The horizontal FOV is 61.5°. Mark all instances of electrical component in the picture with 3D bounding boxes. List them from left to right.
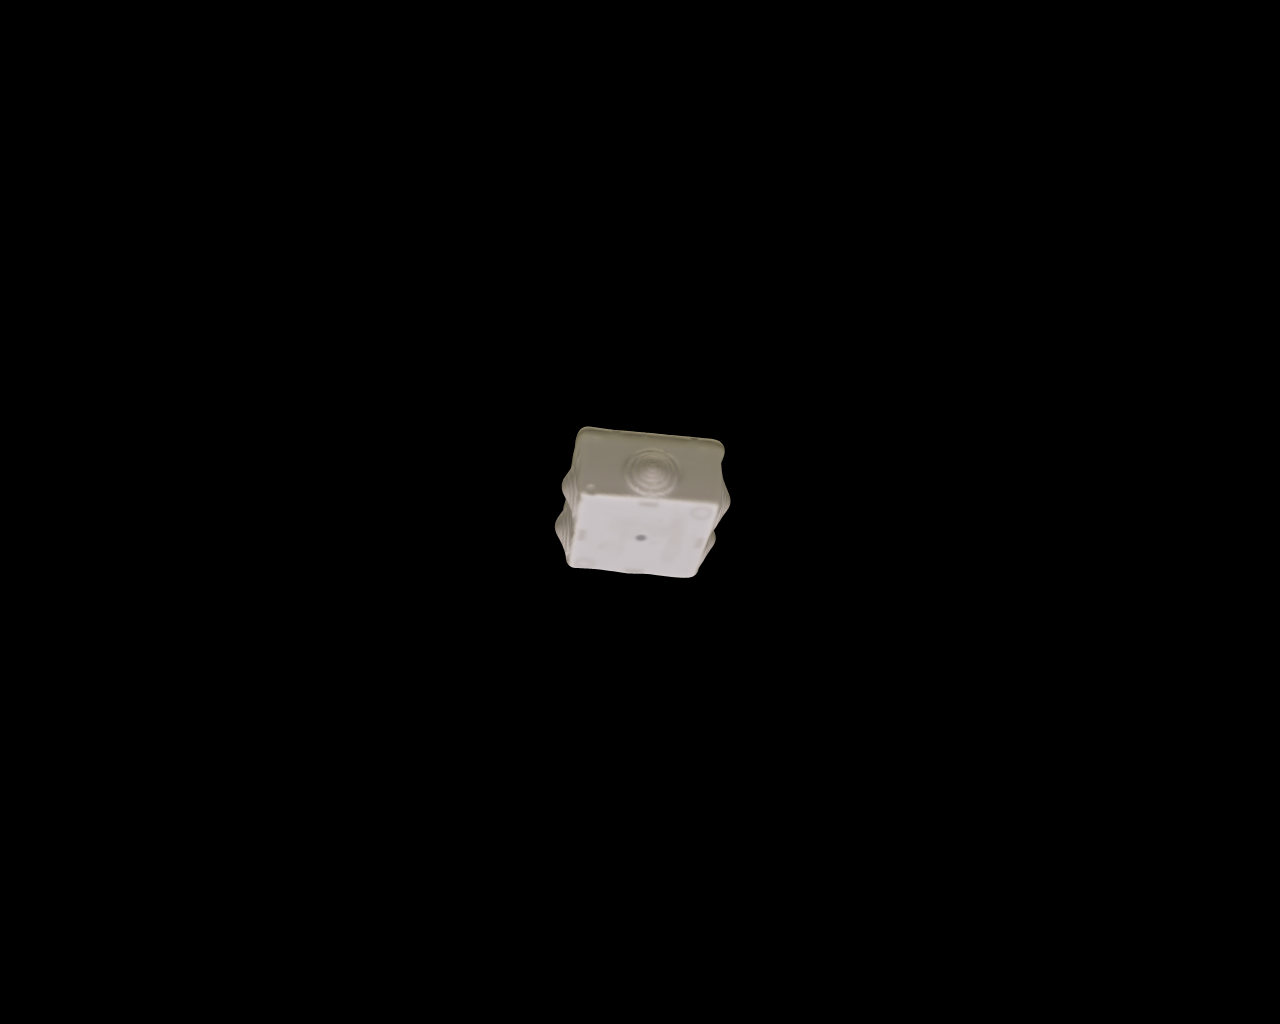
[{"bbox_3d":[0.001,-0.003,0.650,0.100,0.048,0.099,5,-36,-8],"label":"electrical component"}]
